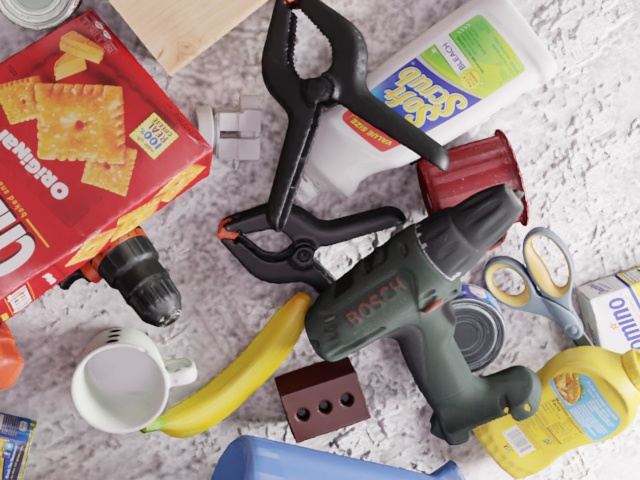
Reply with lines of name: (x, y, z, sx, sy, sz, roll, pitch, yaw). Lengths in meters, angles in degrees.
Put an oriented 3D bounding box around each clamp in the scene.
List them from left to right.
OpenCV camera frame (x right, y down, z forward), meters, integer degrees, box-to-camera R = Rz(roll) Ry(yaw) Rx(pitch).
clamp: (-0.006, 0.001, 0.988, 0.171, 0.039, 0.120, 22, 101, -14)
clamp: (0.015, -0.125, 0.916, 0.165, 0.036, 0.210, -13, 83, 12)

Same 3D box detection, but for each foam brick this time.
foam brick: (0.001, 0.151, 1.023, 0.078, 0.051, 0.053, -19, 106, -3)

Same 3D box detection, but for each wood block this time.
wood block: (-0.072, -0.238, 0.888, 0.206, 0.090, 0.090, -38, 107, 3)

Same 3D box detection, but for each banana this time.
banana: (-0.077, 0.127, 1.001, 0.198, 0.069, 0.037, -41, 70, -2)

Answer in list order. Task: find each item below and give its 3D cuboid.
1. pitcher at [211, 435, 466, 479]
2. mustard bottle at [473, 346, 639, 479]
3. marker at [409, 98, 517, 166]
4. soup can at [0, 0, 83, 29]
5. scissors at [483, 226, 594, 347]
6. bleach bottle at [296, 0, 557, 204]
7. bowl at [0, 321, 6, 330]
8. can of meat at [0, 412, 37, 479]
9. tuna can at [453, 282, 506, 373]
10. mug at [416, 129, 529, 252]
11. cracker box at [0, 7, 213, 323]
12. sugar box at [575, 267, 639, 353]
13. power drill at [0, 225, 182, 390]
pitcher: (0.016, 0.273, 0.996, 0.242, 0.149, 0.145, 20, 135, -21)
mustard bottle: (0.243, 0.154, 1.021, 0.192, 0.058, 0.096, -32, 103, 26)
marker: (0.127, -0.106, 0.990, 0.121, 0.020, 0.020, -32, 107, 1)
soup can: (-0.227, -0.208, 0.866, 0.068, 0.102, 0.068, -2, 106, -9)
scissors: (0.224, 0.083, 1.037, 0.096, 0.016, 0.202, -14, 108, 23)
bleach bottle: (0.081, -0.112, 0.955, 0.251, 0.068, 0.102, -37, 90, 4)
bowl: (-0.336, 0.028, 0.895, 0.162, 0.055, 0.162, -3, 77, 15)
can of meat: (-0.316, 0.206, 0.988, 0.083, 0.057, 0.102, 16, 103, -15)
tuna can: (0.135, 0.086, 1.028, 0.086, 0.034, 0.086, -1, 113, -2)
mug: (0.140, -0.037, 0.979, 0.081, 0.093, 0.117, -16, 127, 1)
cracker box: (-0.219, -0.064, 0.860, 0.213, 0.072, 0.164, -37, 81, -18)
sugar box: (0.350, 0.066, 1.056, 0.176, 0.048, 0.093, -20, 107, -4)
power drill: (-0.229, 0.043, 0.922, 0.188, 0.057, 0.184, -40, 71, 4)
